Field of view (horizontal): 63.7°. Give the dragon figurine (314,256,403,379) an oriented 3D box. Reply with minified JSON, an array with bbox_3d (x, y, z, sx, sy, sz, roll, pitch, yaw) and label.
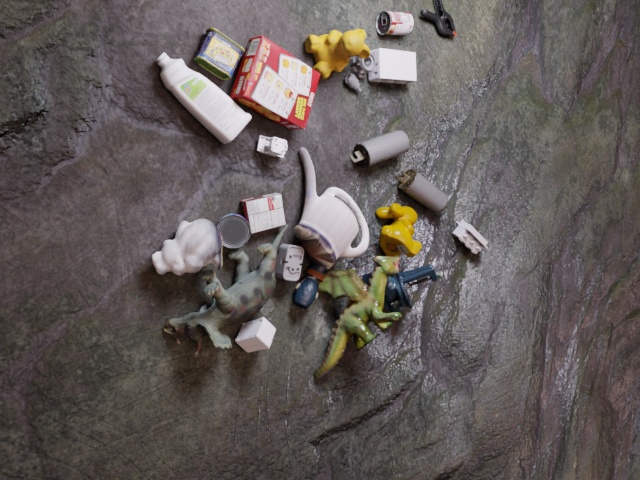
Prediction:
[{"bbox_3d":[0.081,0.196,1.490,0.409,0.122,0.244,-38,82,5],"label":"dragon figurine"}]

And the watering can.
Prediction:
[{"bbox_3d":[0.004,-0.072,1.439,0.344,0.103,0.228,49,55,-15],"label":"watering can"}]

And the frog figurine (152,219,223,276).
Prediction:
[{"bbox_3d":[-0.316,0.016,1.221,0.160,0.120,0.140,-4,63,-25],"label":"frog figurine"}]
